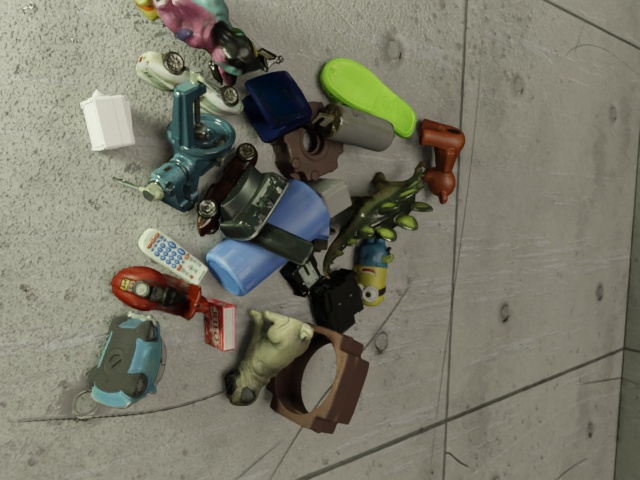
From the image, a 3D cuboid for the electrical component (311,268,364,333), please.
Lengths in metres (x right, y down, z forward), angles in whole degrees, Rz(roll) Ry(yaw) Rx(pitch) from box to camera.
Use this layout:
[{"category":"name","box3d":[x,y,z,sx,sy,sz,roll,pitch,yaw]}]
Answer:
[{"category":"electrical component","box3d":[0.042,0.147,1.242,0.115,0.058,0.134,-33,120,-36]}]

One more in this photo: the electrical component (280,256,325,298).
[{"category":"electrical component","box3d":[-0.046,0.060,1.173,0.075,0.048,0.119,-48,122,-27]}]

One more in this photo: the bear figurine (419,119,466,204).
[{"category":"bear figurine","box3d":[0.308,-0.204,1.421,0.120,0.132,0.195,-70,173,-55]}]

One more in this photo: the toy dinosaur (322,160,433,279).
[{"category":"toy dinosaur","box3d":[0.126,-0.058,1.210,0.471,0.199,0.105,-43,117,-31]}]

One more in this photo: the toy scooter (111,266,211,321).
[{"category":"toy scooter","box3d":[-0.263,0.098,0.937,0.183,0.135,0.075,23,81,-38]}]

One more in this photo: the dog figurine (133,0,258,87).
[{"category":"dog figurine","box3d":[-0.204,-0.370,0.932,0.108,0.192,0.219,-53,141,-6]}]

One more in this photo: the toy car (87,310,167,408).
[{"category":"toy car","box3d":[-0.320,0.210,0.933,0.102,0.109,0.161,46,52,-59]}]

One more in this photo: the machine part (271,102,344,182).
[{"category":"machine part","box3d":[-0.024,-0.212,1.158,0.179,0.056,0.179,-4,96,-41]}]

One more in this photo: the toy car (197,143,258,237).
[{"category":"toy car","box3d":[-0.179,-0.097,1.015,0.053,0.089,0.202,31,68,1]}]

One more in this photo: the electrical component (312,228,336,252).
[{"category":"electrical component","box3d":[-0.003,-0.004,1.220,0.094,0.021,0.063,-1,95,-41]}]

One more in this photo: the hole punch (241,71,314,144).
[{"category":"hole punch","box3d":[-0.082,-0.265,1.043,0.116,0.092,0.142,-31,85,-13]}]

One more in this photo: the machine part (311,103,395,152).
[{"category":"machine part","box3d":[0.080,-0.241,1.163,0.243,0.079,0.079,6,91,-43]}]

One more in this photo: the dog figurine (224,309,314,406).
[{"category":"dog figurine","box3d":[-0.100,0.248,1.073,0.121,0.172,0.190,27,70,-28]}]

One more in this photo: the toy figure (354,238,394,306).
[{"category":"toy figure","box3d":[0.130,0.071,1.303,0.089,0.082,0.180,12,85,-39]}]

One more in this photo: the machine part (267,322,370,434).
[{"category":"machine part","box3d":[-0.005,0.286,1.131,0.087,0.201,0.201,33,74,-40]}]

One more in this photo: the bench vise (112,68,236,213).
[{"category":"bench vise","box3d":[-0.228,-0.173,0.918,0.223,0.129,0.240,-37,154,-39]}]

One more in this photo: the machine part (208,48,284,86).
[{"category":"machine part","box3d":[-0.147,-0.339,1.036,0.139,0.084,0.039,-27,139,-26]}]

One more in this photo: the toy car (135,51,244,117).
[{"category":"toy car","box3d":[-0.229,-0.273,0.966,0.201,0.074,0.056,25,75,-39]}]

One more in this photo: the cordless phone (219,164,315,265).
[{"category":"cordless phone","box3d":[-0.078,-0.043,0.985,0.146,0.184,0.088,-60,172,-27]}]
